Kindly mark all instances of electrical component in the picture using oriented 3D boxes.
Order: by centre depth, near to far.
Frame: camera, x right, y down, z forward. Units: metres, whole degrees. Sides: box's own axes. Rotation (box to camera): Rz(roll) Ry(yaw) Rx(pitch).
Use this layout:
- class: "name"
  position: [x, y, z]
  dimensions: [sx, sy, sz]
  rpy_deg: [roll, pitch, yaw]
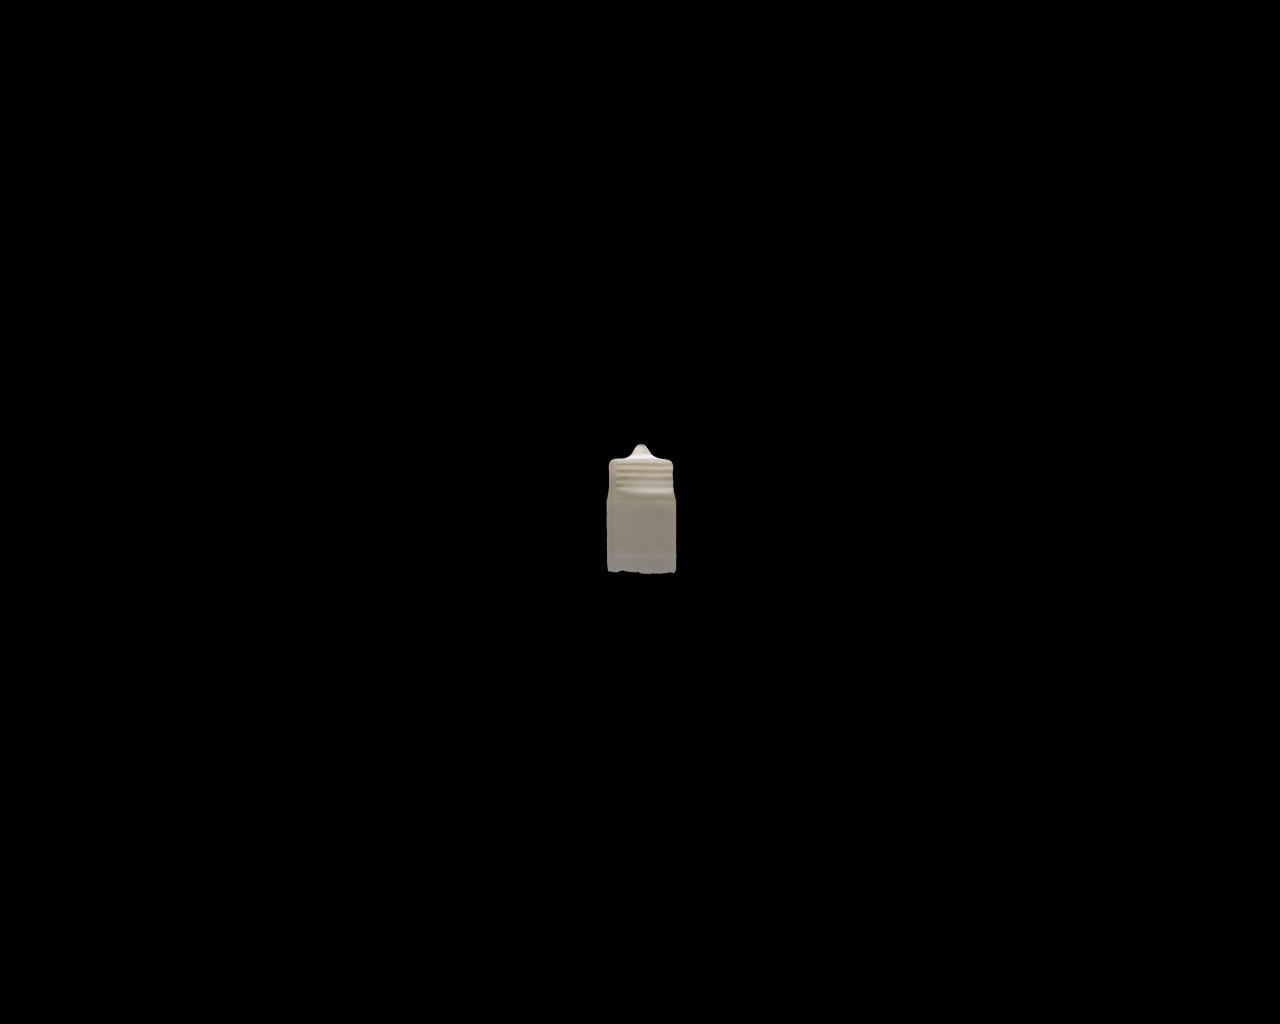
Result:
- class: "electrical component"
  position: [0.001, -0.003, 0.650]
  dimensions: [0.043, 0.081, 0.043]
  rpy_deg: [0, 0, 0]
